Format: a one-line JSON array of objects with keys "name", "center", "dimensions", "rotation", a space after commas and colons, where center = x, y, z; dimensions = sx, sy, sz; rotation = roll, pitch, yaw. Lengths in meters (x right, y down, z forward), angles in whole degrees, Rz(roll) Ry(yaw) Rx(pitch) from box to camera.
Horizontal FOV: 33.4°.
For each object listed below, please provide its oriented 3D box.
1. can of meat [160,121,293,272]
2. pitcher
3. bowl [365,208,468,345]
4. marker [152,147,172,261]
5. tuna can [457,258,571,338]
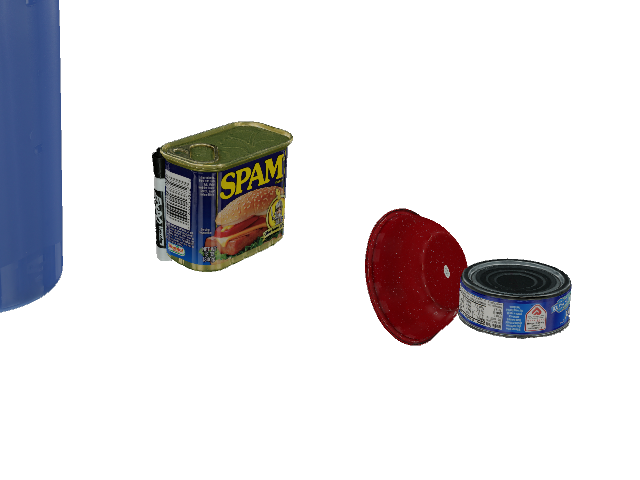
[{"name": "can of meat", "center": [-0.068, -0.033, 0.784], "dimensions": [0.058, 0.084, 0.101], "rotation": [20, 29, 33]}, {"name": "pitcher", "center": [-0.232, -0.075, 0.670], "dimensions": [0.149, 0.243, 0.145], "rotation": [-3, 26, -11]}, {"name": "bowl", "center": [0.123, 0.039, 1.228], "dimensions": [0.055, 0.162, 0.161], "rotation": [-11, -7, 41]}, {"name": "marker", "center": [-0.157, -0.036, 1.066], "dimensions": [0.020, 0.121, 0.020], "rotation": [1, 28, -1]}, {"name": "tuna can", "center": [0.150, 0.043, 0.823], "dimensions": [0.086, 0.034, 0.086], "rotation": [0, 19, 0]}]
